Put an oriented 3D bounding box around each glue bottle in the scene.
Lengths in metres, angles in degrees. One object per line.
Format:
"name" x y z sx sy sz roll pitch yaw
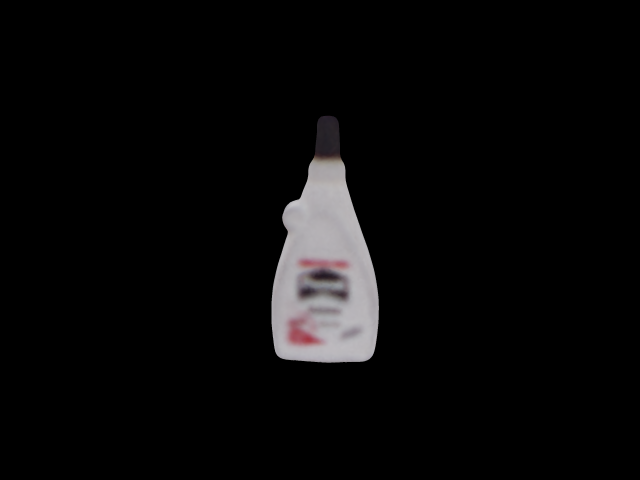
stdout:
"glue bottle" 0.004 0.001 0.400 0.078 0.173 0.037 0 17 0
